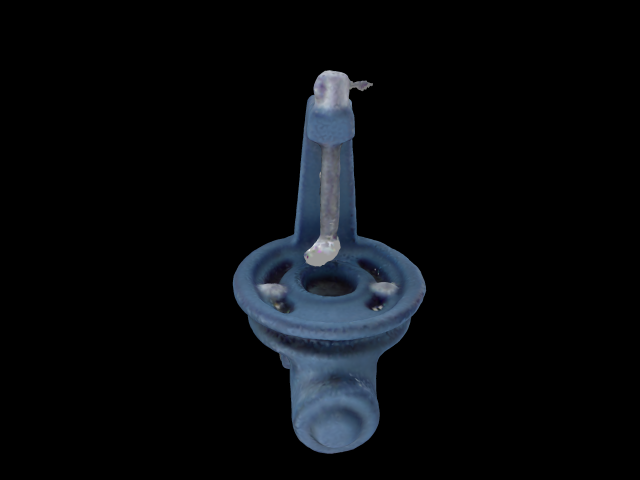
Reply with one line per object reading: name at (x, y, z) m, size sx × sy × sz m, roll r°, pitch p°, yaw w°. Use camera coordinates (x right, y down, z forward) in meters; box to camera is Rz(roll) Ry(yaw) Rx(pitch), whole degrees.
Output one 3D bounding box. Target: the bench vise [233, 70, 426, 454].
bench vise at (-0.008, 0.002, 0.396) m, size 0.122 × 0.220 × 0.207 m, roll -4°, pitch 12°, yaw -21°
